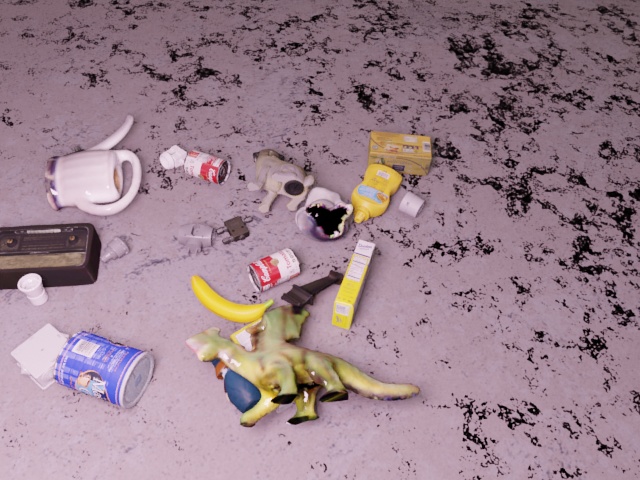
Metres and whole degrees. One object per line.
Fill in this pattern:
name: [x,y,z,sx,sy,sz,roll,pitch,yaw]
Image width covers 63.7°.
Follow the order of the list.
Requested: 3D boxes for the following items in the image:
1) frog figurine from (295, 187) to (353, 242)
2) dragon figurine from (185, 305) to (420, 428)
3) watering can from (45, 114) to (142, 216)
frog figurine: [0.004,-0.063,1.258,0.138,0.121,0.161,-20,18,-10]
dragon figurine: [-0.038,0.209,0.955,0.410,0.119,0.248,1,42,-19]
watering can: [-0.567,-0.189,1.301,0.225,0.101,0.356,-8,52,-10]
